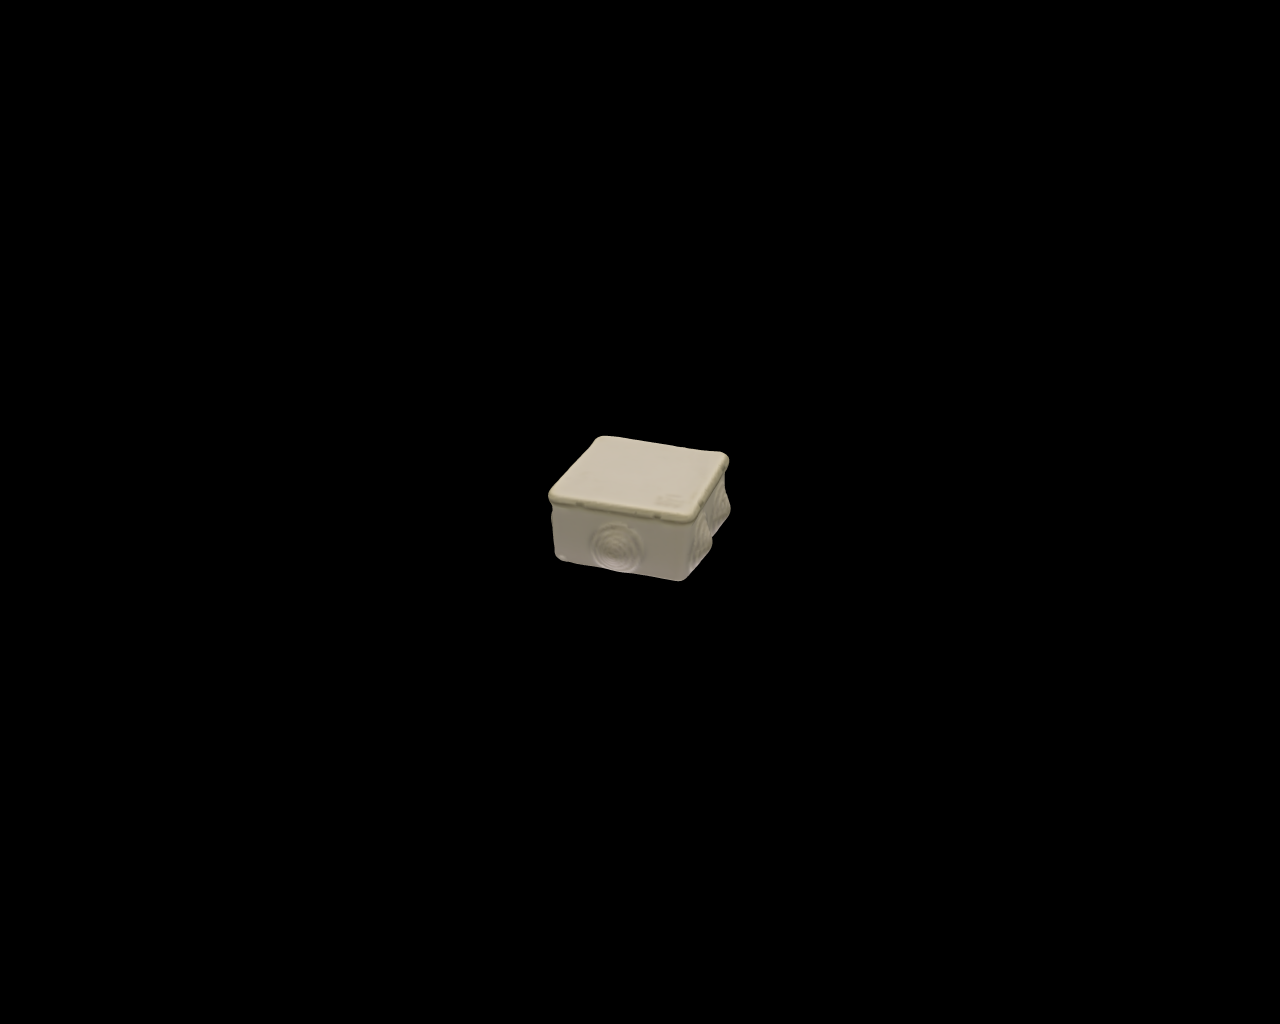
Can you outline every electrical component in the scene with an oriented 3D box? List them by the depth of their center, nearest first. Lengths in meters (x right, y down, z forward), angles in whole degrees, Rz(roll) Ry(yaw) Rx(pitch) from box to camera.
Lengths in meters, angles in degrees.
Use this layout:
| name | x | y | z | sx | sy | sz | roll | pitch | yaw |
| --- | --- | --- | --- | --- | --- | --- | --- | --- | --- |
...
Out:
| name | x | y | z | sx | sy | sz | roll | pitch | yaw |
| --- | --- | --- | --- | --- | --- | --- | --- | --- | --- |
| electrical component | 0.001 | -0.003 | 0.650 | 0.100 | 0.048 | 0.100 | 9 | 30 | 17 |
